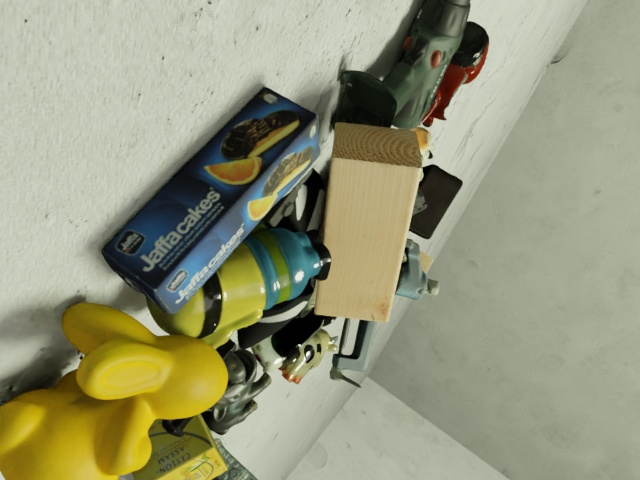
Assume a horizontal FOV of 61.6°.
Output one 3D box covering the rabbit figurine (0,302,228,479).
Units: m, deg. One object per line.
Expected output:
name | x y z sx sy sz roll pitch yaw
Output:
rabbit figurine | -0.160 0.125 0.429 0.173 0.122 0.162 -24 126 -22

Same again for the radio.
radio | 0.205 -0.079 1.084 0.131 0.073 0.229 -60 -178 5

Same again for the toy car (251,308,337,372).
toy car | -0.038 0.135 0.877 0.056 0.073 0.202 -23 -170 41

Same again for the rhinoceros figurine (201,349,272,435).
rhinoceros figurine | -0.135 0.213 0.772 0.112 0.073 0.190 -28 153 -35

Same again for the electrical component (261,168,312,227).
electrical component | -0.054 -0.043 0.512 0.094 0.063 0.021 -53 164 -9

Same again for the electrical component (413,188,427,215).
electrical component | 0.101 -0.090 0.769 0.058 0.115 0.134 -30 170 10

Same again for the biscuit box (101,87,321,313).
biscuit box | -0.082 -0.035 0.448 0.202 0.063 0.059 -51 162 -21

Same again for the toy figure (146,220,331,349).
toy figure | -0.075 0.033 0.513 0.180 0.082 0.089 -21 131 -23

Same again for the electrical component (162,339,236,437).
electrical component | -0.145 0.151 0.603 0.119 0.075 0.047 -47 162 -18

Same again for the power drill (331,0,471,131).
power drill | 0.102 -0.209 0.644 0.207 0.086 0.231 -55 168 -36

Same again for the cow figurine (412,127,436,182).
cow figurine | 0.158 -0.131 0.957 0.098 0.068 0.167 -45 165 -54

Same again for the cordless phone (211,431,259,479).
cordless phone | -0.163 0.394 0.825 0.146 0.184 0.088 -34 157 -53

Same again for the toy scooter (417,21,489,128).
toy scooter | 0.193 -0.241 0.838 0.184 0.075 0.135 -52 164 -2

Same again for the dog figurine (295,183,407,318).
dog figurine | -0.001 0.000 0.740 0.191 0.172 0.121 -25 180 4

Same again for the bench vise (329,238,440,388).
bench vise | 0.073 0.108 0.857 0.129 0.223 0.240 -177 -79 -70

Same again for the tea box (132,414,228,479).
tea box | -0.184 0.282 0.701 0.098 0.068 0.169 -26 154 -16

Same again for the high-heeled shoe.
high-heeled shoe | -0.059 0.030 0.615 0.248 0.086 0.145 -65 162 8

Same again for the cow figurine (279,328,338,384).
cow figurine | -0.032 0.214 1.054 0.127 0.086 0.194 -48 162 -7
